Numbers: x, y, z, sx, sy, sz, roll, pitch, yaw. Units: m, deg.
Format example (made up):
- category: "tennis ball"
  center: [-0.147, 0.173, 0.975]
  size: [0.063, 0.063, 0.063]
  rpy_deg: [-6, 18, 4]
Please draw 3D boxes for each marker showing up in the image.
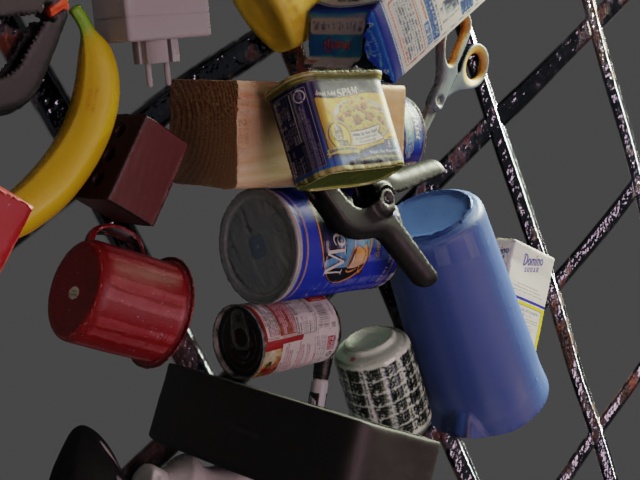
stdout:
- category: "marker"
  center: [-0.004, 0.169, 1.055]
  size: [0.020, 0.020, 0.121]
  rpy_deg: [11, 87, -46]

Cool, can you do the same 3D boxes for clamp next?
- category: "clamp"
  center: [0.053, -0.041, 0.941]
  size: [0.171, 0.039, 0.120]
  rpy_deg: [31, 57, -38]
- category: "clamp"
  center: [-0.265, -0.121, 0.743]
  size: [0.209, 0.036, 0.164]
  rpy_deg: [-50, 127, -24]

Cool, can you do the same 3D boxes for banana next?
- category: "banana"
  center: [-0.198, -0.078, 0.819]
  size: [0.069, 0.037, 0.198]
  rpy_deg: [25, 75, -28]

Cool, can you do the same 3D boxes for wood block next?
- category: "wood block"
  center: [-0.025, -0.096, 0.950]
  size: [0.205, 0.091, 0.090]
  rpy_deg: [-6, 100, -45]

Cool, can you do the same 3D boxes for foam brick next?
- category: "foam brick"
  center: [-0.151, -0.057, 0.854]
  size: [0.051, 0.053, 0.078]
  rpy_deg: [35, 70, -42]

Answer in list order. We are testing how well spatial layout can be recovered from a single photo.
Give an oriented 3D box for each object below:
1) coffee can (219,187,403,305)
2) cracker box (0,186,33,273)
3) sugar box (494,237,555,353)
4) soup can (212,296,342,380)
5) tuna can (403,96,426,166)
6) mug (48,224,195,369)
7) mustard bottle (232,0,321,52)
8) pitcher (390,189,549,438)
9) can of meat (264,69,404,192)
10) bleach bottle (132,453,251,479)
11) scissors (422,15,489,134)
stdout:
- category: "coffee can"
  center: [-0.006, 0.001, 0.973]
  size: [0.140, 0.103, 0.103]
  rpy_deg: [-5, 99, -45]
- category: "cracker box"
  center: [-0.276, 0.048, 0.640]
  size: [0.072, 0.164, 0.213]
  rpy_deg: [32, 80, -36]
- category: "sugar box"
  center: [0.220, 0.093, 1.256]
  size: [0.093, 0.048, 0.176]
  rpy_deg: [22, 75, -45]
- category: "soup can"
  center: [-0.038, 0.086, 0.976]
  size: [0.102, 0.069, 0.068]
  rpy_deg: [-7, 100, -45]
- category: "tuna can"
  center: [0.061, -0.100, 1.041]
  size: [0.033, 0.086, 0.086]
  rpy_deg: [-8, 100, -43]
- category: "mug"
  center: [-0.160, 0.038, 0.842]
  size: [0.081, 0.093, 0.117]
  rpy_deg: [21, 49, -40]
- category: "mustard bottle"
  center: [0.000, -0.261, 0.978]
  size: [0.191, 0.058, 0.096]
  rpy_deg: [-47, 112, -31]
- category: "pitcher"
  center: [0.146, 0.068, 1.097]
  size: [0.145, 0.149, 0.243]
  rpy_deg: [-25, 118, -8]
- category: "can of meat"
  center: [0.015, -0.088, 0.861]
  size: [0.101, 0.058, 0.084]
  rpy_deg: [-9, 79, -41]
- category: "bleach bottle"
  center: [-0.066, 0.245, 0.973]
  size: [0.250, 0.068, 0.102]
  rpy_deg: [33, 70, -40]
- category: "scissors"
  center: [0.139, -0.150, 1.164]
  size: [0.096, 0.016, 0.202]
  rpy_deg: [25, 78, -44]
